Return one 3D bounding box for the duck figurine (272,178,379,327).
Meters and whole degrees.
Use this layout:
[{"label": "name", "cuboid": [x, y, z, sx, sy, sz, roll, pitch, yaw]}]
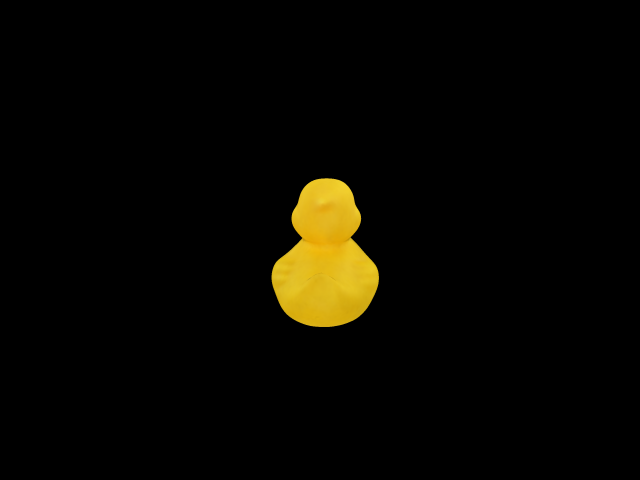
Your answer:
[{"label": "duck figurine", "cuboid": [0.004, 0.001, 0.400, 0.077, 0.086, 0.104, 2, 31, 3]}]
